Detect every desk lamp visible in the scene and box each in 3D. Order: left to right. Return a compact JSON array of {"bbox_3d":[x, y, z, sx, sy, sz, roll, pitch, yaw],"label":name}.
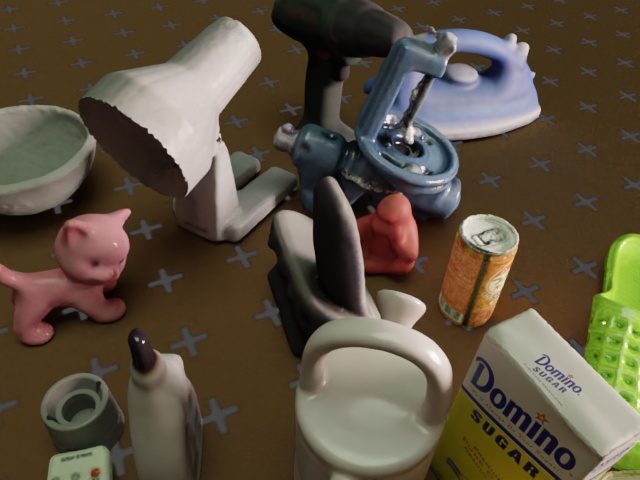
[{"bbox_3d":[-0.121,-0.102,0.584,0.117,0.214,0.204,25,49,21],"label":"desk lamp"}]

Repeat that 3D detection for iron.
[{"bbox_3d":[0.195,-0.224,0.777,0.258,0.141,0.118,-5,45,-8],"label":"iron"}]

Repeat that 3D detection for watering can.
[{"bbox_3d":[0.032,0.110,0.391,0.101,0.194,0.172,-1,45,-3],"label":"watering can"}]

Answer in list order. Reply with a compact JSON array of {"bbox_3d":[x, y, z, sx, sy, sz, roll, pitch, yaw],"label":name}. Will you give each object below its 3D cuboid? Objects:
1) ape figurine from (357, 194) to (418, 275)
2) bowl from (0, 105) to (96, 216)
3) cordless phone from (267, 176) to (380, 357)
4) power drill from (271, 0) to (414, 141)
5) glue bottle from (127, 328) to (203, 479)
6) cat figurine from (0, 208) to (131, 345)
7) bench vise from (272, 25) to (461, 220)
[{"bbox_3d":[0.070,-0.009,0.586,0.076,0.092,0.077,-29,53,-28],"label":"ape figurine"},{"bbox_3d":[-0.334,-0.080,0.649,0.167,0.075,0.167,2,45,-1],"label":"bowl"},{"bbox_3d":[0.005,0.002,0.506,0.094,0.185,0.147,-14,47,-17],"label":"cordless phone"},{"bbox_3d":[0.021,-0.200,0.695,0.076,0.208,0.229,-26,51,-26],"label":"power drill"},{"bbox_3d":[-0.109,0.115,0.393,0.037,0.173,0.078,-1,45,-3],"label":"glue bottle"},{"bbox_3d":[-0.226,0.022,0.520,0.128,0.118,0.067,-18,48,-20],"label":"cat figurine"},{"bbox_3d":[0.058,-0.109,0.597,0.207,0.220,0.121,-6,45,-9],"label":"bench vise"}]
